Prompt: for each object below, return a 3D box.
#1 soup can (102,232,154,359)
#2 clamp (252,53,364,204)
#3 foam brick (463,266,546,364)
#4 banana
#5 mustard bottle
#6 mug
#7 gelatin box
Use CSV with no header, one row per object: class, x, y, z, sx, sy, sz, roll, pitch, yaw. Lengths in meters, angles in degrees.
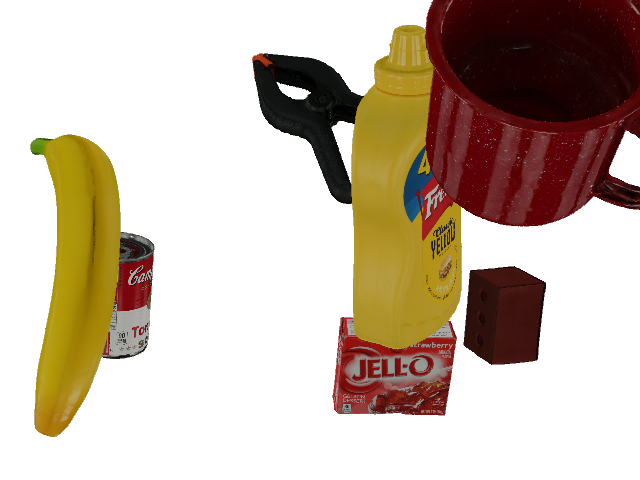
soup can,-0.192,0.051,0.998,0.068,0.102,0.068,6,21,-2
clamp,0.013,-0.116,0.940,0.120,0.171,0.039,-31,-25,-25
foam brick,0.169,0.069,0.983,0.051,0.078,0.053,-5,18,-24
banana,-0.143,0.012,0.625,0.037,0.198,0.070,12,-33,-33
mustard bottle,0.054,-0.036,0.652,0.058,0.192,0.096,15,32,30
mug,0.096,-0.053,0.440,0.117,0.093,0.081,33,-25,18
gelatin box,0.056,0.099,0.828,0.089,0.073,0.030,2,28,-5
